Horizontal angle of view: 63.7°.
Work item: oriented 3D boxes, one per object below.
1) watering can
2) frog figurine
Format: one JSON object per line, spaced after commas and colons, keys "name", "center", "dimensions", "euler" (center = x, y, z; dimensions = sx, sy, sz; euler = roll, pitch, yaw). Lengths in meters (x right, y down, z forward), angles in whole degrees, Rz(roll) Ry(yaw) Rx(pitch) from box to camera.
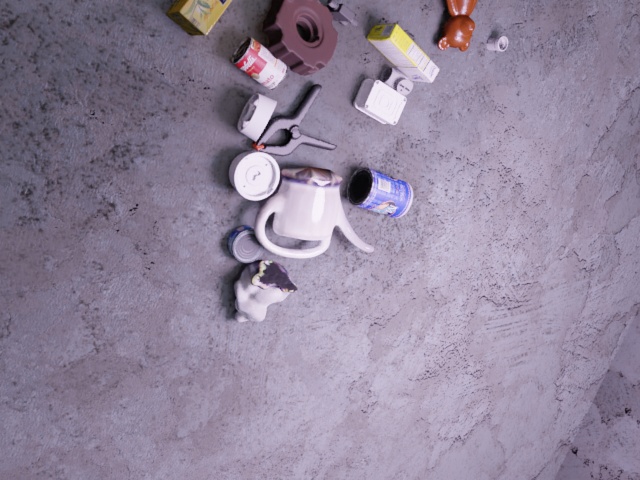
{"name": "watering can", "center": [0.004, -0.063, 1.257], "dimensions": [0.348, 0.105, 0.222], "euler": [2, 104, -32]}
{"name": "frog figurine", "center": [-0.145, 0.127, 1.249], "dimensions": [0.138, 0.125, 0.156], "euler": [-1, 143, -40]}
